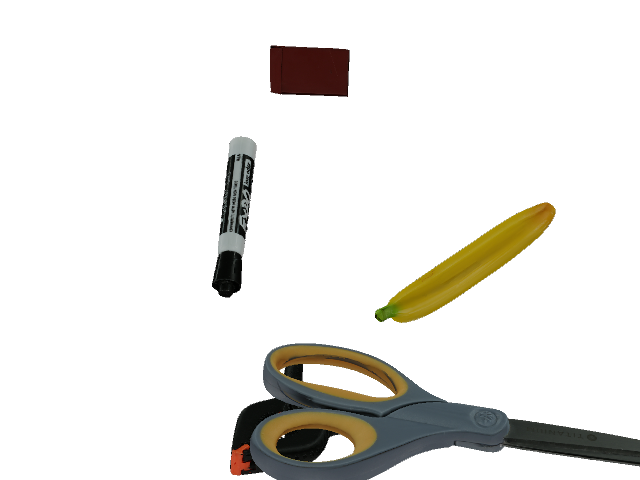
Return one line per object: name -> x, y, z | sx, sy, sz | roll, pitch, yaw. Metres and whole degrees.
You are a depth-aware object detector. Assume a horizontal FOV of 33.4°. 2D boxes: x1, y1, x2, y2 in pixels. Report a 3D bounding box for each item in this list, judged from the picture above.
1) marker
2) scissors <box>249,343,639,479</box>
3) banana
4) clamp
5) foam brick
marker -> -0.057, -0.016, 0.710 | 0.020, 0.121, 0.020 | 3, -33, 1
scissors -> 0.057, 0.090, 0.460 | 0.202, 0.016, 0.096 | 16, 34, 23
banana -> 0.141, 0.028, 1.029 | 0.198, 0.037, 0.069 | -34, -1, 0
clamp -> -0.010, 0.184, 1.087 | 0.165, 0.036, 0.209 | 18, 28, 25
foam brick -> -0.012, -0.184, 1.158 | 0.078, 0.051, 0.053 | 0, 11, -15
